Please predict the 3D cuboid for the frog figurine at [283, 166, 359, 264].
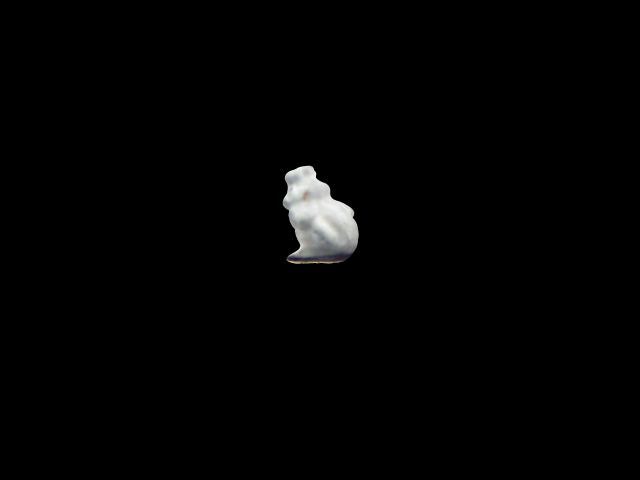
[{"bbox_3d":[0.003,-0.043,0.850,0.138,0.159,0.123,-3,5,-43],"label":"frog figurine"}]
